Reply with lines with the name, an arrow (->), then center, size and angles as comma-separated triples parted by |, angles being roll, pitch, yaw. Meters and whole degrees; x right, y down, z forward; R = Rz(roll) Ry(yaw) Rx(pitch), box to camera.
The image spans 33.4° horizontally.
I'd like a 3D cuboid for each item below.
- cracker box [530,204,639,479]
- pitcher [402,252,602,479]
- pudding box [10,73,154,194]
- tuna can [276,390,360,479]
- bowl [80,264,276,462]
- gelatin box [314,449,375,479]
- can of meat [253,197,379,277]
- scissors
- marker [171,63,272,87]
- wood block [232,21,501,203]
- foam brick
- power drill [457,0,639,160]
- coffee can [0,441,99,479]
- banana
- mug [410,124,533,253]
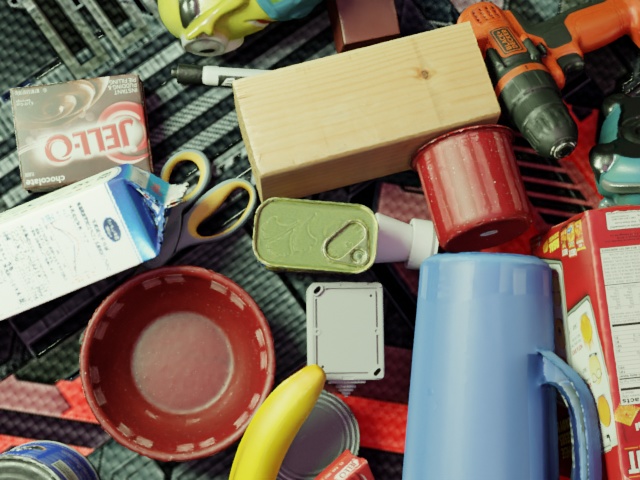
cracker box -> 0.236, 0.088, 0.871 | 0.072, 0.164, 0.214 | -6, 83, -5
pitcher -> 0.141, 0.134, 0.865 | 0.149, 0.145, 0.243 | 2, 85, 1
pudding box -> -0.205, -0.091, 0.927 | 0.113, 0.039, 0.090 | -8, 85, -4
tuna can -> -0.010, 0.169, 0.912 | 0.086, 0.034, 0.086 | 0, 83, -3
bowl -> -0.118, 0.103, 0.902 | 0.162, 0.055, 0.162 | 0, 83, -4
gelatin box -> 0.019, 0.230, 0.878 | 0.073, 0.030, 0.089 | -36, 123, -26
can of meat -> -0.006, 0.001, 0.906 | 0.102, 0.084, 0.057 | 4, 83, -3
scissors -> -0.149, -0.003, 0.932 | 0.201, 0.016, 0.096 | -34, 85, -7
marker -> -0.072, -0.145, 0.952 | 0.121, 0.020, 0.020 | 4, 83, -3
wood block -> 0.037, -0.106, 0.913 | 0.206, 0.090, 0.091 | -15, 75, -5
foam brick -> 0.036, -0.208, 0.950 | 0.053, 0.051, 0.078 | -11, 84, -6
power drill -> 0.232, -0.156, 0.919 | 0.187, 0.057, 0.184 | -16, 53, -10
coffee can -> -0.231, 0.215, 0.839 | 0.102, 0.140, 0.103 | 0, 83, -4
banana -> -0.041, 0.193, 0.873 | 0.069, 0.037, 0.198 | 2, 105, -22
mug -> 0.135, -0.038, 0.909 | 0.093, 0.117, 0.081 | -21, 70, 21
